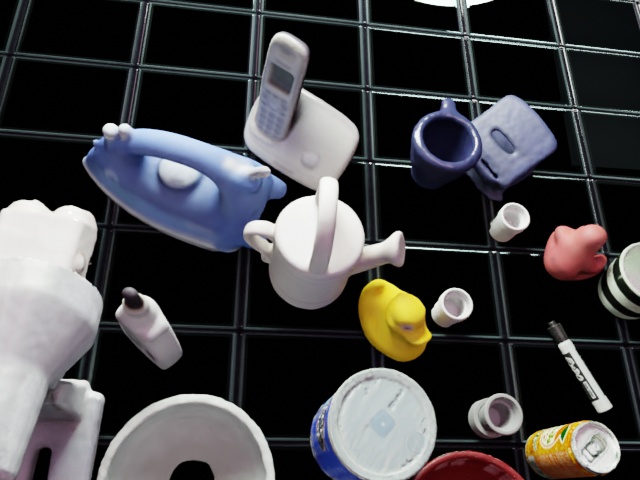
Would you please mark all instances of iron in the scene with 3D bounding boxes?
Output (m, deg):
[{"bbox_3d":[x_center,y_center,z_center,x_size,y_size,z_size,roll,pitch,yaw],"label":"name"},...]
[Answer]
[{"bbox_3d":[-0.171,-0.083,0.673,0.258,0.141,0.119,18,65,-1],"label":"iron"}]

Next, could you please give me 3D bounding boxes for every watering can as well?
[{"bbox_3d":[0.006,0.000,0.637,0.173,0.194,0.101,-11,68,-13],"label":"watering can"}]

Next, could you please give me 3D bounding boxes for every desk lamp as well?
[{"bbox_3d":[-0.263,0.144,0.519,0.118,0.213,0.203,3,66,-8],"label":"desk lamp"}]

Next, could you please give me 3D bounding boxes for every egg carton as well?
[{"bbox_3d":[-0.315,0.028,0.641,0.107,0.069,0.150,7,66,-6],"label":"egg carton"}]

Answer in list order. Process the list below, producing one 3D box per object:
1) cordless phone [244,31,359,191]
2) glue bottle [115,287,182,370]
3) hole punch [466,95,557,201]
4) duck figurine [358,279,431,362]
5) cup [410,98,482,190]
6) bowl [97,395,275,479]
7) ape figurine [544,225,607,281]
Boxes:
[{"bbox_3d":[-0.017,-0.156,0.707,0.147,0.185,0.094,31,65,5],"label":"cordless phone"},{"bbox_3d":[-0.179,0.082,0.582,0.078,0.173,0.037,43,67,11],"label":"glue bottle"},{"bbox_3d":[0.252,-0.127,0.789,0.101,0.091,0.108,-32,75,-20],"label":"hole punch"},{"bbox_3d":[0.092,0.087,0.672,0.078,0.086,0.104,-28,73,-19],"label":"duck figurine"},{"bbox_3d":[0.158,-0.122,0.770,0.092,0.095,0.118,9,65,-5],"label":"cup"},{"bbox_3d":[-0.130,0.244,0.573,0.167,0.074,0.167,4,66,-8],"label":"bowl"},{"bbox_3d":[0.337,0.011,0.742,0.076,0.092,0.077,-25,73,-18],"label":"ape figurine"}]
